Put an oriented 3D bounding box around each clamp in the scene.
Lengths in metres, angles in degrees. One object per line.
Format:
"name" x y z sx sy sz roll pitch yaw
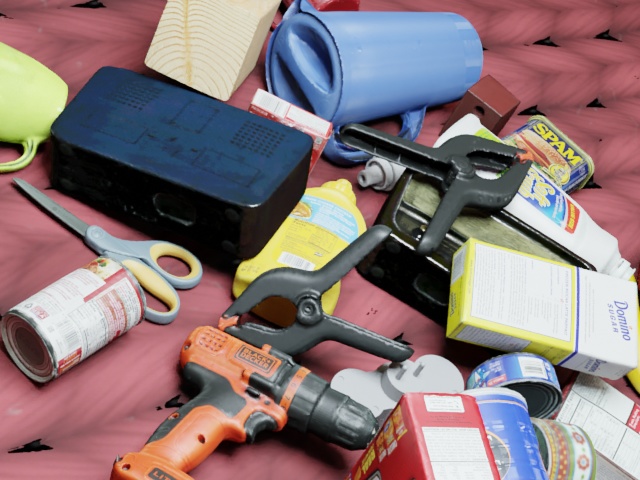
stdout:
"clamp" -0.004 0.049 0.937 0.171 0.039 0.120 -1 85 3
"clamp" 0.138 -0.056 1.076 0.209 0.036 0.164 -5 54 -29

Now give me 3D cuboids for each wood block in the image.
"wood block" -0.106 -0.220 1.110 0.090 0.091 0.206 24 18 -4

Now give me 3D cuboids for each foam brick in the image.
"foam brick" 0.188 -0.143 1.252 0.053 0.078 0.051 42 45 12

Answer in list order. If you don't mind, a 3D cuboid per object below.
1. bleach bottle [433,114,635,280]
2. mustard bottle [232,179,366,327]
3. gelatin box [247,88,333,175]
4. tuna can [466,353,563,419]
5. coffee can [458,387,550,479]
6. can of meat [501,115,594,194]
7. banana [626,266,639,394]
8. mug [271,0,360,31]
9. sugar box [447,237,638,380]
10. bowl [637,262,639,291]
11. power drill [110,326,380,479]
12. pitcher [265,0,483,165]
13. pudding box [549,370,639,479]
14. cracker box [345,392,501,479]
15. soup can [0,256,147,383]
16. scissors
"bleach bottle" 0.236 -0.035 1.175 0.251 0.068 0.102 37 39 12
"mustard bottle" -0.007 0.002 1.043 0.096 0.058 0.191 22 45 6
"gelatin box" -0.040 -0.107 1.113 0.089 0.073 0.030 25 46 -5
"tuna can" 0.179 0.142 0.991 0.086 0.086 0.034 9 46 -19
"coffee can" 0.144 0.210 0.901 0.102 0.103 0.140 5 50 -22
"can of meat" 0.255 -0.088 1.252 0.102 0.058 0.083 46 50 16
"banana" 0.338 0.104 1.140 0.069 0.037 0.198 19 44 -38
"mug" -0.015 -0.290 1.286 0.117 0.093 0.081 -29 69 -7
"sugar box" 0.210 0.066 1.004 0.176 0.048 0.093 17 59 -11
"bowl" 0.399 0.059 1.171 0.162 0.055 0.162 32 35 -27
"power drill" -0.064 0.165 0.858 0.184 0.057 0.187 23 41 15
"pitcher" 0.071 -0.188 1.213 0.242 0.149 0.145 -13 43 -38
"pudding box" 0.276 0.188 1.031 0.113 0.039 0.089 35 46 9
"cracker box" 0.086 0.246 0.799 0.072 0.164 0.214 4 50 -21
"soup can" -0.204 0.065 0.886 0.068 0.069 0.102 43 47 14
"scissors" -0.189 -0.004 0.992 0.096 0.016 0.202 -28 67 -42
